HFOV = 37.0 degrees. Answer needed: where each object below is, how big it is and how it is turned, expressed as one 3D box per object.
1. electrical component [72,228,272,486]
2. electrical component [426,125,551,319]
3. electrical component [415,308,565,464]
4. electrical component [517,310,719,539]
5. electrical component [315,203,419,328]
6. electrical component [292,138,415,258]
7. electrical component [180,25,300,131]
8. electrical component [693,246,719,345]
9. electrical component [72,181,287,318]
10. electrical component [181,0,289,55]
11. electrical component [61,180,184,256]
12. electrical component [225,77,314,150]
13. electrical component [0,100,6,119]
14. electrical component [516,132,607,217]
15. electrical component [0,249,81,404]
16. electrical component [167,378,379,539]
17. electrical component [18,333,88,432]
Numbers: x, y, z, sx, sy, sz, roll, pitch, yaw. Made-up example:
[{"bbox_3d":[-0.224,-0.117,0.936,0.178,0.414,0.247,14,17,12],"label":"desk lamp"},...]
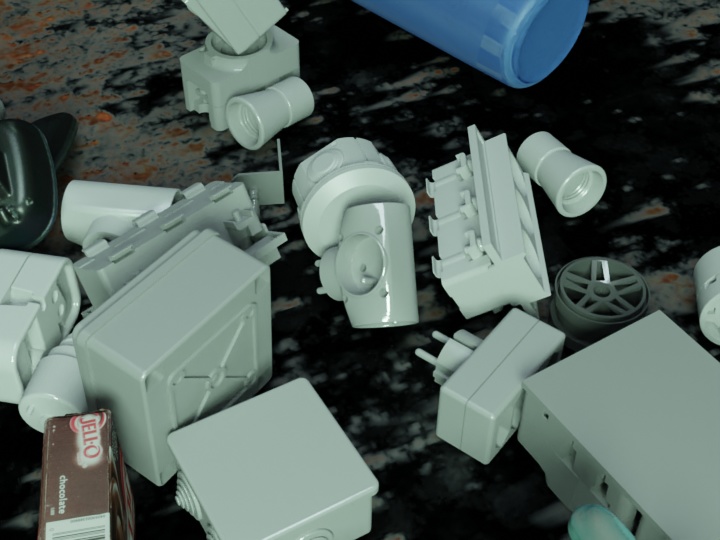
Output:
[{"bbox_3d":[-0.104,0.050,0.627,0.056,0.108,0.109,29,51,22],"label":"electrical component"},{"bbox_3d":[0.086,-0.029,0.736,0.063,0.078,0.121,-22,41,20],"label":"electrical component"},{"bbox_3d":[0.070,0.061,0.660,0.076,0.047,0.083,29,51,25],"label":"electrical component"},{"bbox_3d":[0.185,0.120,0.593,0.105,0.060,0.186,-23,49,-23],"label":"electrical component"},{"bbox_3d":[0.000,0.000,0.711,0.079,0.077,0.044,-10,-9,40],"label":"electrical component"},{"bbox_3d":[-0.006,-0.048,0.749,0.080,0.080,0.051,-11,41,-12],"label":"electrical component"},{"bbox_3d":[-0.097,-0.164,0.881,0.089,0.055,0.050,-33,53,-29],"label":"electrical component"},{"bbox_3d":[0.248,0.016,0.705,0.055,0.055,0.047,4,41,3],"label":"electrical component"},{"bbox_3d":[-0.121,-0.007,0.707,0.121,0.063,0.079,-35,26,-31],"label":"electrical component"},{"bbox_3d":[-0.107,-0.214,0.834,0.061,0.096,0.061,-42,54,-2],"label":"electrical component"},{"bbox_3d":[-0.169,-0.027,0.749,0.077,0.043,0.079,5,45,5],"label":"electrical component"},{"bbox_3d":[-0.069,-0.128,0.856,0.044,0.044,0.065,34,49,29],"label":"electrical component"},{"bbox_3d":[-0.306,-0.115,0.841,0.040,0.040,0.046,9,52,8],"label":"electrical component"},{"bbox_3d":[0.147,-0.075,0.805,0.044,0.044,0.065,-19,43,-19],"label":"electrical component"},{"bbox_3d":[-0.224,0.034,0.680,0.059,0.053,0.095,8,45,7],"label":"electrical component"},{"bbox_3d":[-0.048,0.119,0.599,0.100,0.048,0.099,-22,49,-21],"label":"electrical component"},{"bbox_3d":[-0.178,0.065,0.658,0.040,0.040,0.078,6,45,6],"label":"electrical component"}]
